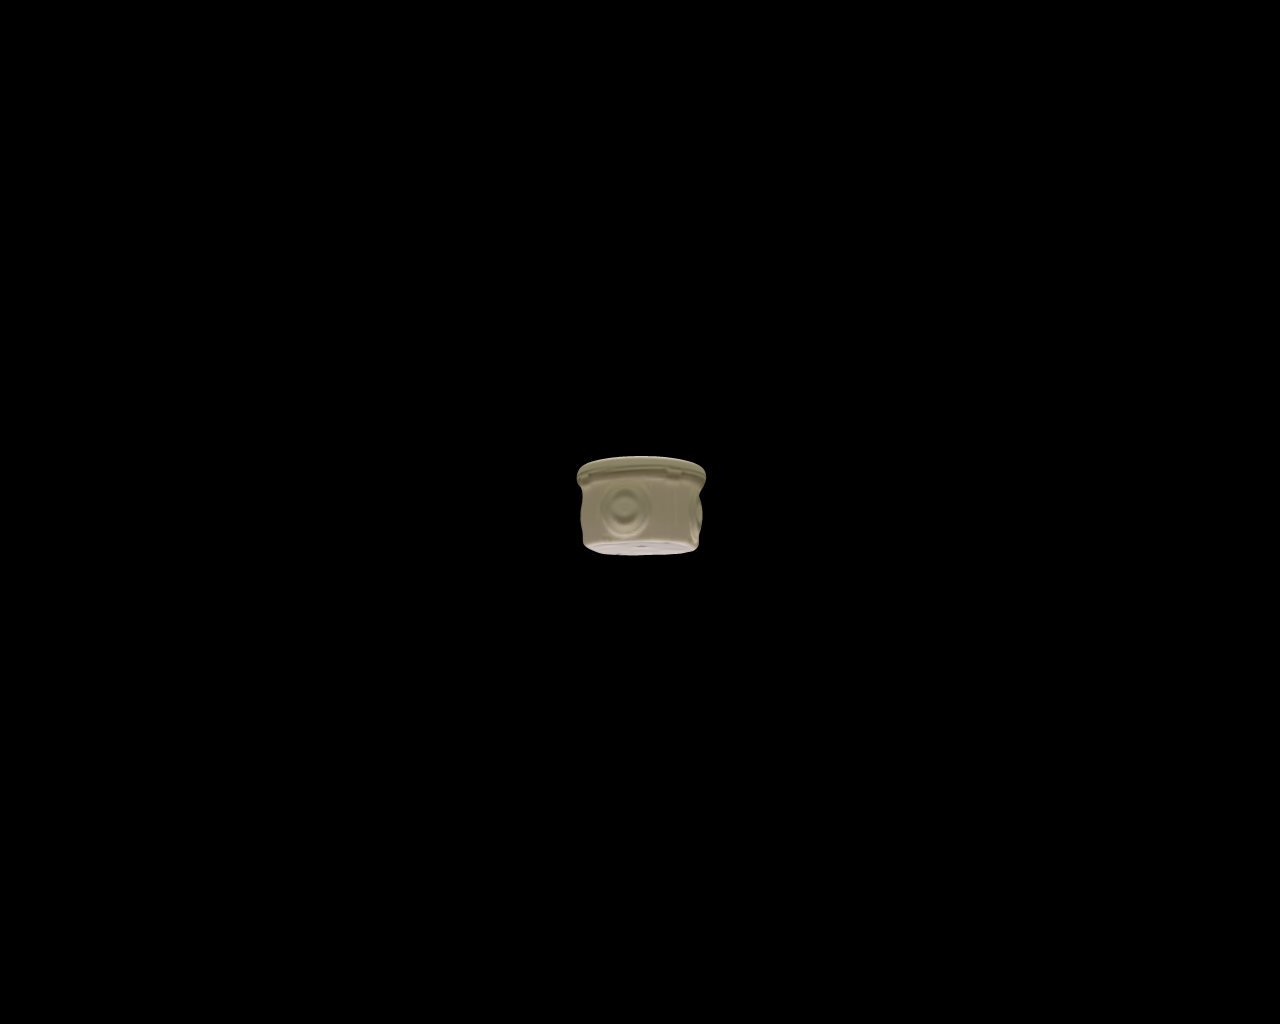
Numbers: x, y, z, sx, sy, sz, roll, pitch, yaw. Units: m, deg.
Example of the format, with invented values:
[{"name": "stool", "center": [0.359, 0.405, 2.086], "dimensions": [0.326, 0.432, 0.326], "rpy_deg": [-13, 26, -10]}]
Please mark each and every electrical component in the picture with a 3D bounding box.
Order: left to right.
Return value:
[{"name": "electrical component", "center": [0.001, -0.003, 0.650], "dimensions": [0.080, 0.051, 0.080], "rpy_deg": [0, -9, 0]}]
